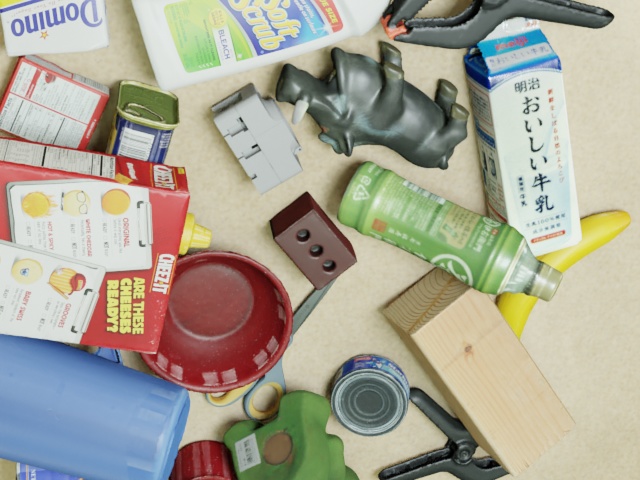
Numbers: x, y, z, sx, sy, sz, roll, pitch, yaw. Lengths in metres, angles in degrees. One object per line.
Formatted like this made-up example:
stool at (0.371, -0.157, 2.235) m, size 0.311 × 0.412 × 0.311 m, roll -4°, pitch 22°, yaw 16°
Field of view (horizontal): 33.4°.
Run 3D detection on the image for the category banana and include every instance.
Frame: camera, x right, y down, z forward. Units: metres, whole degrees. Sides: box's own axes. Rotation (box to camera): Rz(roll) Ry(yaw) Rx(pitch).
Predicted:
banana at (0.247, 0.035, 1.143) m, size 0.069 × 0.037 × 0.198 m, roll 25°, pitch 110°, yaw -38°

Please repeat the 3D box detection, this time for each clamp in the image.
clamp at (0.151, 0.244, 1.215) m, size 0.171 × 0.039 × 0.120 m, roll 22°, pitch 109°, yaw -13°
clamp at (0.152, -0.237, 0.948) m, size 0.210 × 0.036 × 0.164 m, roll -16°, pitch 123°, yaw 2°

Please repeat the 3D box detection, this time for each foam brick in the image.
foam brick at (-0.007, 0.001, 1.076) m, size 0.053 × 0.051 × 0.078 m, roll -37°, pitch 114°, yaw 9°

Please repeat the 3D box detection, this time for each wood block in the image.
wood block at (0.169, 0.136, 1.125) m, size 0.091 × 0.090 × 0.206 m, roll -38°, pitch 110°, yaw -6°

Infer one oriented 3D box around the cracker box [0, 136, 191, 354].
cracker box at (-0.233, 0.002, 0.924) m, size 0.213 × 0.072 × 0.164 m, roll 9°, pitch 116°, yaw -15°

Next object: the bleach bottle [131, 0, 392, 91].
bleach bottle at (-0.039, -0.216, 0.971) m, size 0.250 × 0.068 × 0.102 m, roll -17°, pitch 115°, yaw -4°

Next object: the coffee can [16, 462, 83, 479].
coffee can at (-0.239, 0.242, 1.118) m, size 0.140 × 0.103 × 0.103 m, roll -3°, pitch 114°, yaw -7°

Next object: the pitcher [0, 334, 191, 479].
pitcher at (-0.251, 0.151, 1.034) m, size 0.243 × 0.145 × 0.149 m, roll 16°, pitch 118°, yaw 1°

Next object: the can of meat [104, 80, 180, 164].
can of meat at (-0.168, -0.090, 0.985) m, size 0.057 × 0.102 × 0.084 m, roll 14°, pitch 113°, yaw -15°

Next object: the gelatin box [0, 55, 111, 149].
gelatin box at (-0.250, -0.125, 0.995) m, size 0.089 × 0.030 × 0.073 m, roll 23°, pitch 110°, yaw -18°

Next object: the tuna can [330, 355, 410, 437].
tuna can at (0.054, 0.170, 1.159) m, size 0.086 × 0.033 × 0.086 m, roll 2°, pitch 110°, yaw 6°

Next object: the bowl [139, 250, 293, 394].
bowl at (-0.110, 0.074, 1.090) m, size 0.162 × 0.055 × 0.162 m, roll -3°, pitch 114°, yaw -7°

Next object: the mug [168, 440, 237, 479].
mug at (-0.118, 0.282, 1.166) m, size 0.093 × 0.081 × 0.117 m, roll -29°, pitch 115°, yaw 4°

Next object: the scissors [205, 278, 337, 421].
scissors at (-0.033, 0.123, 1.146) m, size 0.202 × 0.016 × 0.096 m, roll -37°, pitch 115°, yaw 8°

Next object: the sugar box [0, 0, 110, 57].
sugar box at (-0.239, -0.252, 0.932) m, size 0.093 × 0.048 × 0.176 m, roll -6°, pitch 113°, yaw -7°

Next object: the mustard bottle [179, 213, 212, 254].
mustard bottle at (-0.197, -0.023, 1.012) m, size 0.191 × 0.096 × 0.058 m, roll 14°, pitch 137°, yaw -15°
